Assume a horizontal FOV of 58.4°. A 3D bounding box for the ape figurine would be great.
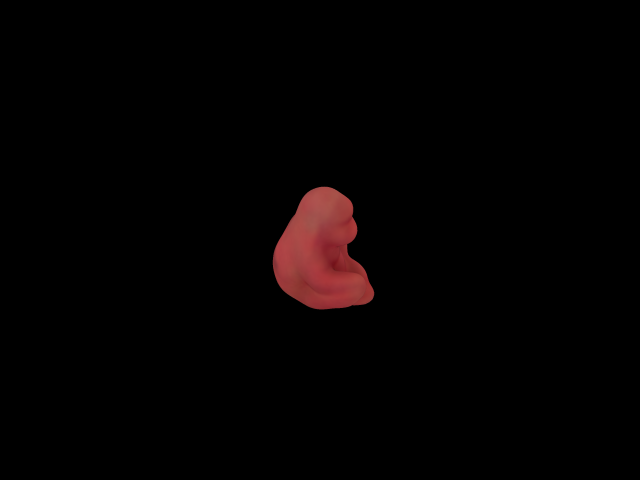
[{"bbox_3d":[0.004,0.001,0.400,0.076,0.092,0.078,5,53,4],"label":"ape figurine"}]
